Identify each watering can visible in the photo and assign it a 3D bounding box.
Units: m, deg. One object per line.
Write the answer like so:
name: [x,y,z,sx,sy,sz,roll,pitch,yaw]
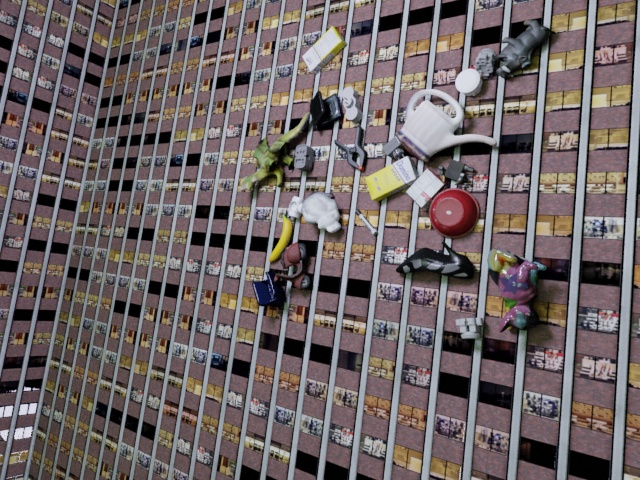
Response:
watering can: [0.389,-0.348,1.681,0.222,0.103,0.353,-50,56,18]

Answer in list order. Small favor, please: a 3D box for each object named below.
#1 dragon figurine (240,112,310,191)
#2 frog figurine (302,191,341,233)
dragon figurine: [-0.199,-0.365,2.116,0.245,0.121,0.410,30,89,44]
frog figurine: [0.006,-0.095,1.892,0.137,0.120,0.163,-23,55,9]
